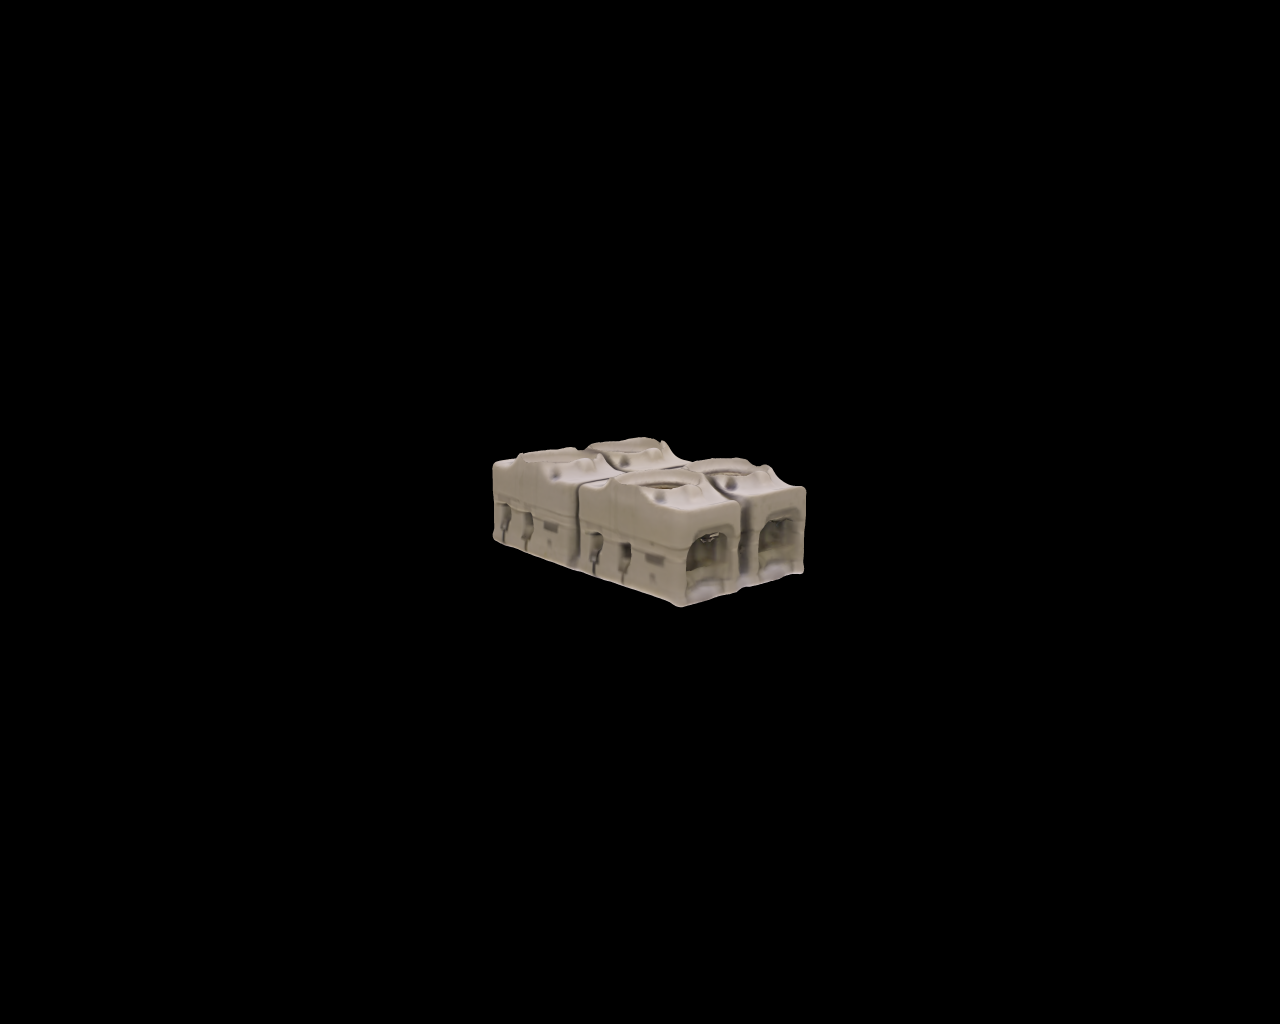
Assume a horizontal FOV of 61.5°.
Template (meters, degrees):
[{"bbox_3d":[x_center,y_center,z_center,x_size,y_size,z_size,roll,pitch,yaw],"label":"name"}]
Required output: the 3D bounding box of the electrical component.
[{"bbox_3d":[0.001,-0.003,0.650,0.105,0.060,0.186,-11,17,-38],"label":"electrical component"}]
